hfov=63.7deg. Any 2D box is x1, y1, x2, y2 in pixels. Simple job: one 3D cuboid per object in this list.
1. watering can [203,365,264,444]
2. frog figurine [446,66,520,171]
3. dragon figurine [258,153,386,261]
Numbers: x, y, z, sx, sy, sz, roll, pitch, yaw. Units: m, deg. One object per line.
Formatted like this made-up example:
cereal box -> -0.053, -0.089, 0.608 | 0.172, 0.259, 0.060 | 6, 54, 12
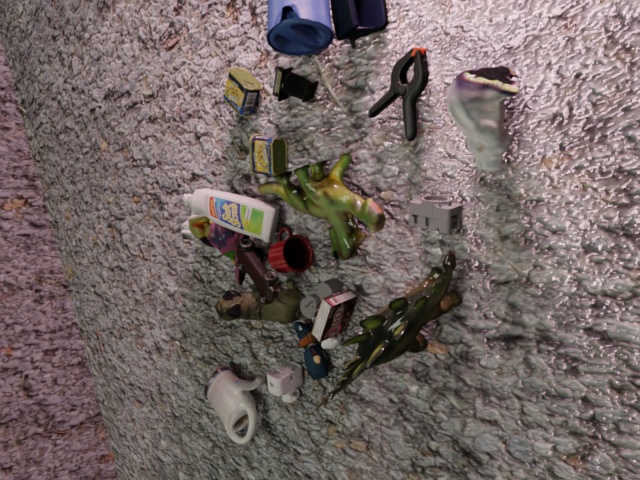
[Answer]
watering can -> -0.259, 0.474, 1.584 | 0.227, 0.105, 0.340 | 39, 128, 32
frog figurine -> 0.263, -0.197, 0.853 | 0.140, 0.123, 0.156 | -108, 19, -54
dragon figurine -> 0.004, -0.059, 1.178 | 0.407, 0.123, 0.242 | -12, 101, 56
